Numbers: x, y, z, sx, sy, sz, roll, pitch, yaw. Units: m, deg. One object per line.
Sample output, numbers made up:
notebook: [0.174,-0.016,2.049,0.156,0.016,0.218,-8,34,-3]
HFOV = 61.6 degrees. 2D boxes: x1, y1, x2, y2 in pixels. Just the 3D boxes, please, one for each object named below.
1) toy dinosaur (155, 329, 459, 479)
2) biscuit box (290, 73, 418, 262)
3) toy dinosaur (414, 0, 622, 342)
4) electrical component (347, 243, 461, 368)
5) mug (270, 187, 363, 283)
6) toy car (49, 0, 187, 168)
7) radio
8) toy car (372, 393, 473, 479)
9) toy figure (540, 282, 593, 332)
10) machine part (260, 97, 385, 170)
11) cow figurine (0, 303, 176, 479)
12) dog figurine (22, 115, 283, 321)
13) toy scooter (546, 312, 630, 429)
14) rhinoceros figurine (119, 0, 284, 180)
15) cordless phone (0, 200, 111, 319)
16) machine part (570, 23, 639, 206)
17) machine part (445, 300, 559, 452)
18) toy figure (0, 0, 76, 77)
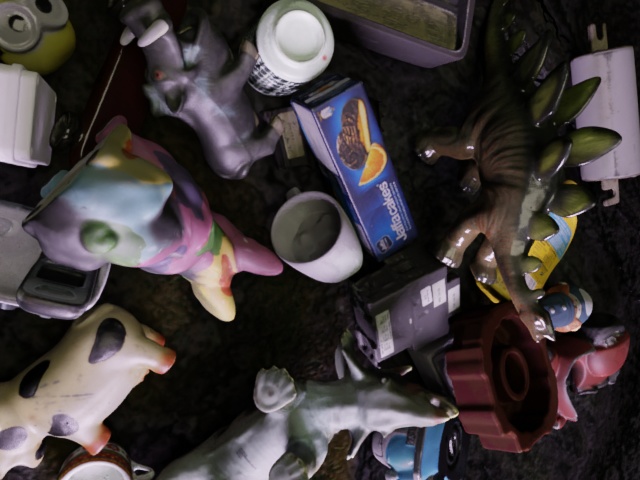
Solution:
toy dinosaur: [-0.063,0.227,0.562,0.405,0.192,0.131,-36,72,12]
biscuit box: [0.042,-0.073,0.582,0.063,0.059,0.202,-33,124,-9]
toy dinosaur: [0.212,-0.119,0.603,0.105,0.198,0.471,17,56,-32]
electrical component: [0.104,0.073,0.633,0.134,0.058,0.114,-23,130,-17]
mug: [-0.001,-0.002,0.591,0.081,0.110,0.107,-37,146,4]
toy car: [-0.187,-0.152,0.521,0.089,0.053,0.202,23,85,-41]
radio: [0.062,-0.286,0.594,0.229,0.073,0.131,11,92,-22]
toy car: [0.118,0.240,0.648,0.161,0.103,0.109,42,58,-51]
toy figure: [0.318,0.087,0.702,0.058,0.064,0.154,-51,153,21]
machine part: [0.007,-0.127,0.610,0.139,0.039,0.084,-19,93,-16]
cow figurine: [-0.251,0.143,0.512,0.195,0.086,0.127,-48,115,-8]
dog figurine: [-0.129,0.001,0.480,0.108,0.192,0.219,-47,118,4]
toy scooter: [0.356,0.186,0.751,0.184,0.075,0.135,-17,100,-15]
rhinoceros figurine: [-0.113,-0.145,0.514,0.112,0.073,0.190,-42,131,-15]
cordless phone: [-0.255,0.026,0.446,0.146,0.184,0.088,18,93,-22]
machine part: [0.389,-0.168,0.728,0.079,0.079,0.243,-14,99,-19]
machine part: [0.218,0.158,0.640,0.179,0.056,0.179,16,67,-41]
toy figure: [-0.292,-0.225,0.465,0.180,0.089,0.082,44,92,-10]
